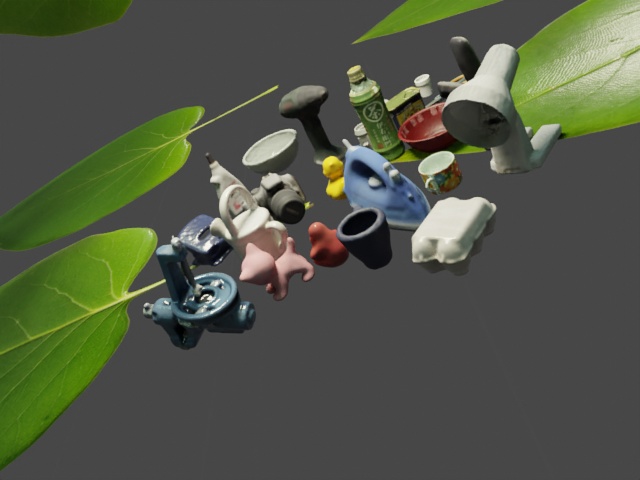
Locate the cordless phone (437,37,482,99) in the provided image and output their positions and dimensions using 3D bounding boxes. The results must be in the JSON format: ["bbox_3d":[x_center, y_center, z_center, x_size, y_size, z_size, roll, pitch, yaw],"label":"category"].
[{"bbox_3d":[0.317,-0.372,1.279,0.094,0.185,0.147,-39,31,-15],"label":"cordless phone"}]

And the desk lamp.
[{"bbox_3d":[0.320,-0.220,1.013,0.117,0.214,0.203,4,44,45],"label":"desk lamp"}]

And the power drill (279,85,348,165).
[{"bbox_3d":[-0.010,-0.289,1.418,0.076,0.209,0.228,-41,31,-18],"label":"power drill"}]

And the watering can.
[{"bbox_3d":[-0.144,-0.019,1.138,0.172,0.194,0.101,-19,31,19],"label":"watering can"}]

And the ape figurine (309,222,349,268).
[{"bbox_3d":[0.010,0.004,1.070,0.078,0.092,0.076,-37,30,-11],"label":"ape figurine"}]

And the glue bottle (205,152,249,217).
[{"bbox_3d":[-0.239,-0.145,1.438,0.037,0.173,0.078,1,42,42],"label":"glue bottle"}]

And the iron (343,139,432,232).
[{"bbox_3d":[0.122,-0.114,1.101,0.119,0.142,0.257,-35,30,-9],"label":"iron"}]

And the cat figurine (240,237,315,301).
[{"bbox_3d":[-0.089,0.048,1.065,0.128,0.118,0.067,-37,30,-11],"label":"cat figurine"}]

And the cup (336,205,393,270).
[{"bbox_3d":[0.086,-0.003,1.010,0.091,0.095,0.117,-24,30,11],"label":"cup"}]

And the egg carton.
[{"bbox_3d":[0.217,-0.010,0.929,0.107,0.069,0.150,3,43,44],"label":"egg carton"}]

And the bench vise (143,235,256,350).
[{"bbox_3d":[-0.246,0.102,1.017,0.207,0.220,0.121,-24,30,10],"label":"bench vise"}]

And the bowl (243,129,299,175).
[{"bbox_3d":[-0.122,-0.228,1.561,0.167,0.075,0.167,-22,30,14],"label":"bowl"}]

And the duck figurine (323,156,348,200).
[{"bbox_3d":[0.038,-0.144,1.279,0.077,0.086,0.104,-29,29,2],"label":"duck figurine"}]

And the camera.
[{"bbox_3d":[-0.099,-0.084,1.293,0.143,0.101,0.136,-33,30,-6],"label":"camera"}]

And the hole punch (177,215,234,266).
[{"bbox_3d":[-0.257,-0.003,1.318,0.100,0.091,0.109,-1,41,41],"label":"hole punch"}]
